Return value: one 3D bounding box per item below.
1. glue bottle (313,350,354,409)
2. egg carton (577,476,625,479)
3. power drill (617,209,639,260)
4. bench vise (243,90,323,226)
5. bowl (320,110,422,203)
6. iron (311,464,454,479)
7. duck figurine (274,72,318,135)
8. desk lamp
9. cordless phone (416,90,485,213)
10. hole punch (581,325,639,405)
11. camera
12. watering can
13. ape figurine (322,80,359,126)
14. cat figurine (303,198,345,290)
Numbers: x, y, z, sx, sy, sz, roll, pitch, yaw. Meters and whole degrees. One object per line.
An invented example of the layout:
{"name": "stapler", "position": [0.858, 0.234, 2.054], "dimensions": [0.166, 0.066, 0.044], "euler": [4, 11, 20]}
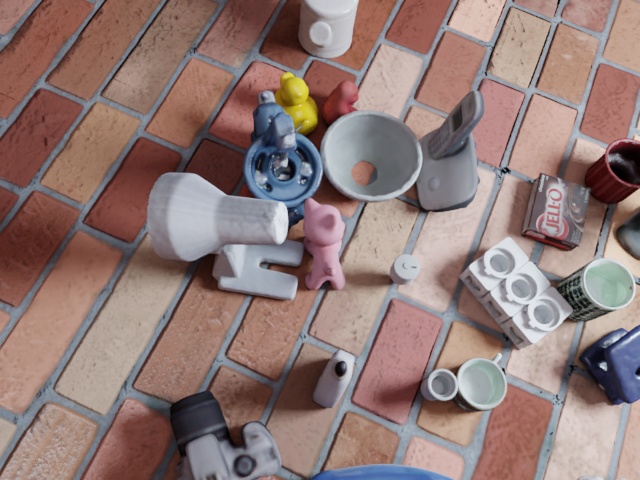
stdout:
{"name": "glue bottle", "position": [0.023, 0.183, 0.777], "dimensions": [0.037, 0.173, 0.078], "euler": [23, 69, 4]}
{"name": "egg carton", "position": [0.396, 0.404, 0.781], "dimensions": [0.107, 0.069, 0.150], "euler": [6, 69, -3]}
{"name": "power drill", "position": [0.565, -0.045, 0.892], "dimensions": [0.230, 0.208, 0.075], "euler": [-37, 76, -17]}
{"name": "bench vise", "position": [-0.074, -0.145, 0.867], "dimensions": [0.121, 0.220, 0.207], "euler": [-29, 74, -14]}
{"name": "bowl", "position": [0.081, -0.128, 0.952], "dimensions": [0.167, 0.075, 0.167], "euler": [2, 69, -4]}
{"name": "iron", "position": [0.096, 0.348, 0.737], "dimensions": [0.258, 0.141, 0.118], "euler": [-7, 70, -7]}
{"name": "duck figurine", "position": [-0.041, -0.237, 0.976], "dimensions": [0.077, 0.086, 0.104], "euler": [-22, 73, -12]}
{"name": "desk lamp", "position": [-0.123, -0.006, 0.813], "dimensions": [0.203, 0.213, 0.118], "euler": [9, 69, -1]}
{"name": "cordless phone", "position": [0.215, -0.137, 0.908], "dimensions": [0.094, 0.185, 0.147], "euler": [-2, 69, -5]}
{"name": "hole punch", "position": [0.474, 0.184, 0.860], "dimensions": [0.109, 0.091, 0.101], "euler": [-29, 74, -15]}
{"name": "camera", "position": [-0.138, 0.270, 0.768], "dimensions": [0.143, 0.101, 0.136], "euler": [-20, 72, -12]}
{"name": "watering can", "position": [0.018, -0.409, 0.988], "dimensions": [0.101, 0.194, 0.173], "euler": [-8, 70, -8]}
{"name": "ape figurine", "position": [0.043, -0.236, 0.980], "dimensions": [0.076, 0.092, 0.078], "euler": [-5, 70, -7]}
{"name": "cat figurine", "position": [0.008, 0.003, 0.873], "dimensions": [0.067, 0.118, 0.128], "euler": [-5, 70, -7]}
